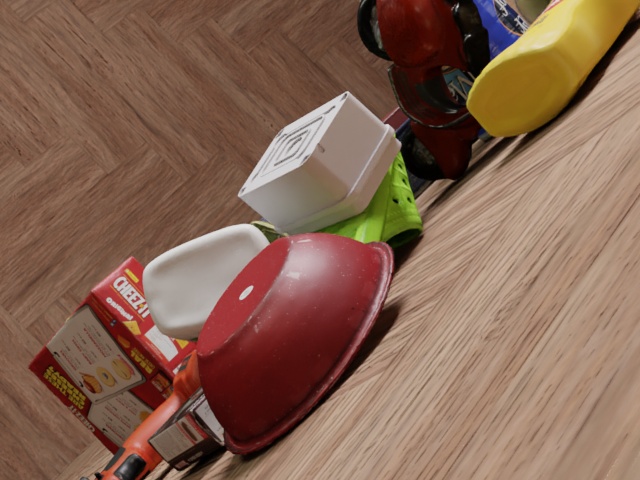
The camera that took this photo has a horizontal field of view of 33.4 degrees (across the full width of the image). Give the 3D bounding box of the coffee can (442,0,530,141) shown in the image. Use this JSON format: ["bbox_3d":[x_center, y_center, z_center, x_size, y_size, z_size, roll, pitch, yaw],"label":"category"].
[{"bbox_3d":[0.135,-0.174,0.963,0.103,0.140,0.103,-45,3,3],"label":"coffee can"}]

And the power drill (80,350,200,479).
[{"bbox_3d":[-0.143,0.173,0.878,0.187,0.057,0.185,-46,4,-19],"label":"power drill"}]

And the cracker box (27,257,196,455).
[{"bbox_3d":[-0.196,0.134,1.109,0.072,0.164,0.214,-45,2,-40],"label":"cracker box"}]

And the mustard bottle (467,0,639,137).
[{"bbox_3d":[0.187,-0.155,0.793,0.191,0.058,0.096,-47,6,-37],"label":"mustard bottle"}]

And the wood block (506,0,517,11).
[{"bbox_3d":[0.202,-0.227,1.258,0.206,0.091,0.090,-44,2,30],"label":"wood block"}]

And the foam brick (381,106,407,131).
[{"bbox_3d":[0.092,-0.100,1.156,0.051,0.078,0.053,-44,3,-15],"label":"foam brick"}]

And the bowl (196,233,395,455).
[{"bbox_3d":[-0.027,0.050,0.660,0.162,0.055,0.162,-46,16,17],"label":"bowl"}]

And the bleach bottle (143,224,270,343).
[{"bbox_3d":[-0.059,0.051,0.873,0.102,0.068,0.250,-20,-13,6],"label":"bleach bottle"}]

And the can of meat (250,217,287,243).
[{"bbox_3d":[-0.006,0.001,0.965,0.058,0.102,0.083,18,51,41],"label":"can of meat"}]

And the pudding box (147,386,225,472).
[{"bbox_3d":[-0.068,0.116,0.800,0.113,0.039,0.090,-47,4,-37],"label":"pudding box"}]
